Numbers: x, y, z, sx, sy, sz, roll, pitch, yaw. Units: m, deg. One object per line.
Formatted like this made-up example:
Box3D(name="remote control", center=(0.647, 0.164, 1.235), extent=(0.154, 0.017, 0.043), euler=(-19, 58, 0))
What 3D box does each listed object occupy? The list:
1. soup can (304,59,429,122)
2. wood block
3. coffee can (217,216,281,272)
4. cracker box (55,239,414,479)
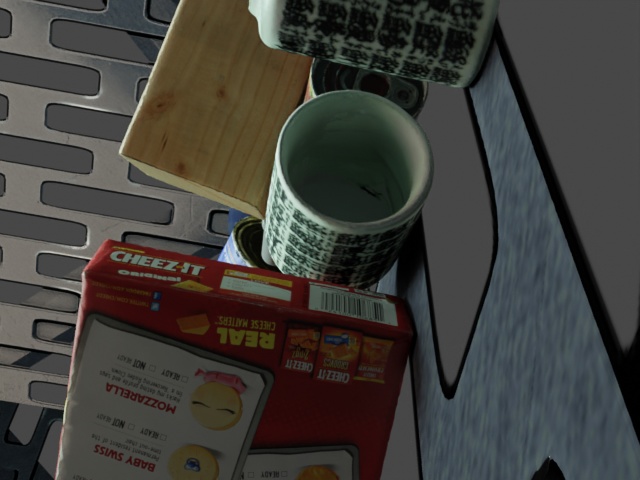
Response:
Box3D(name="soup can", center=(0.022, -0.068, 0.644), extent=(0.102, 0.068, 0.068), euler=(106, 173, -63))
Box3D(name="wood block", center=(-0.039, -0.127, 0.674), extent=(0.091, 0.090, 0.206), euler=(65, -134, -85))
Box3D(name="coffee can", center=(-0.054, 0.066, 0.877), extent=(0.140, 0.102, 0.103), euler=(-60, 13, 27))
Box3D(name="cracker box", center=(-0.054, 0.120, 0.565), extent=(0.072, 0.164, 0.214), euler=(-89, 10, -74))
